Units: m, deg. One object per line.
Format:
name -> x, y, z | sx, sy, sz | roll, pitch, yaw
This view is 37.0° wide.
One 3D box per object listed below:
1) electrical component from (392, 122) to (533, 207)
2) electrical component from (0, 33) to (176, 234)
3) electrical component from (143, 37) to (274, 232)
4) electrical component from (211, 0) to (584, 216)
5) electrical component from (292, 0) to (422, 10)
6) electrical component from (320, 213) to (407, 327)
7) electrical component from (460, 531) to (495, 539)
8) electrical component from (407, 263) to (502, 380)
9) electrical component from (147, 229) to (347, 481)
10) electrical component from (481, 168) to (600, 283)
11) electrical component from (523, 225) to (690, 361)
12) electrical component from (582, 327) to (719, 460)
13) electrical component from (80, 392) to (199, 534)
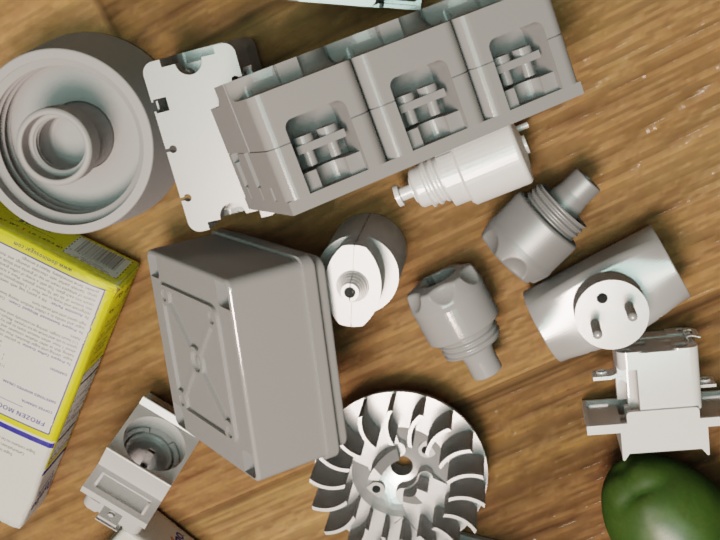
electrical component -> 0.055, -0.053, 0.568 | 0.078, 0.040, 0.040 | -21, 102, 13
electrical component -> -0.154, -0.071, 0.580 | 0.108, 0.060, 0.108 | 2, 106, 7
electrical component -> -0.072, -0.073, 0.571 | 0.050, 0.055, 0.089 | -12, 104, 10
electrical component -> 0.013, -0.084, 0.510 | 0.150, 0.089, 0.061 | -24, 102, -15
electrical component -> -0.005, -0.191, 0.524 | 0.079, 0.063, 0.121 | 6, 107, 6
electrical component -> 0.000, 0.000, 0.570 | 0.043, 0.081, 0.043 | 2, 106, 7
electrical component -> 0.077, 0.262, 0.646 | 0.105, 0.060, 0.186 | 14, 107, 3
electrical component -> 0.057, 0.031, 0.591 | 0.043, 0.043, 0.062 | -26, 103, 14
electrical component -> -0.062, 0.041, 0.572 | 0.056, 0.109, 0.108 | -16, 107, -29
electrical component -> 0.099, -0.026, 0.569 | 0.043, 0.043, 0.062 | 42, 105, -6
electrical component -> 0.129, 0.017, 0.559 | 0.077, 0.079, 0.043 | -29, 99, 14
electrical component -> 0.163, 0.066, 0.588 | 0.081, 0.042, 0.063 | -6, 103, 8
electrical component -> -0.128, 0.116, 0.627 | 0.042, 0.081, 0.063 | 33, 129, -2
